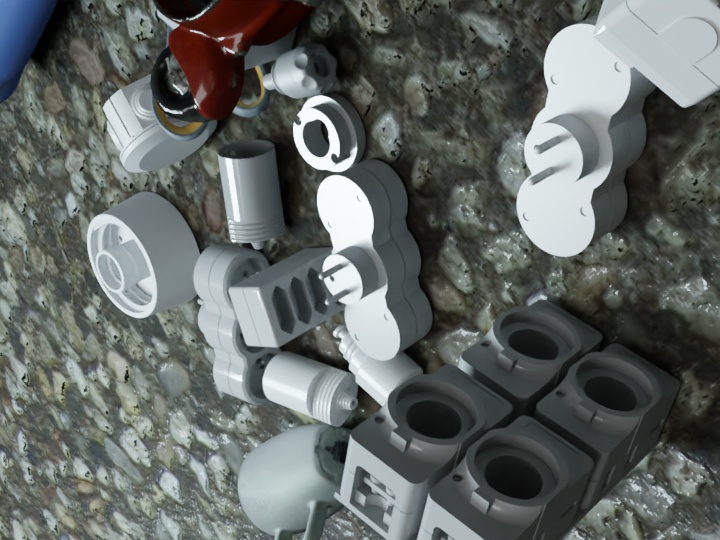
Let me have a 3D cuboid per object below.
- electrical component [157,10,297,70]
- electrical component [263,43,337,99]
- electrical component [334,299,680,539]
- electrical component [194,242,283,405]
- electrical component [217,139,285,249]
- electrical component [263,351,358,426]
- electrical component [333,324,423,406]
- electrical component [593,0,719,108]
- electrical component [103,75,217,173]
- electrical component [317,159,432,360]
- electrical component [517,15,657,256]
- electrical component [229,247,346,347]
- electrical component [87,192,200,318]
[{"bbox_3d":[-0.095,-0.185,0.745,0.096,0.062,0.061,42,137,21],"label":"electrical component"},{"bbox_3d":[-0.045,-0.135,0.744,0.061,0.035,0.035,-4,109,49],"label":"electrical component"},{"bbox_3d":[0.090,0.094,0.618,0.105,0.186,0.060,33,133,29],"label":"electrical component"},{"bbox_3d":[-0.110,0.042,0.900,0.074,0.052,0.138,14,122,41],"label":"electrical component"},{"bbox_3d":[-0.082,-0.054,0.822,0.043,0.043,0.081,18,124,39],"label":"electrical component"},{"bbox_3d":[-0.035,0.096,0.860,0.081,0.043,0.043,15,122,40],"label":"electrical component"},{"bbox_3d":[0.011,0.069,0.799,0.078,0.040,0.040,41,136,22],"label":"electrical component"},{"bbox_3d":[0.154,-0.132,0.498,0.062,0.096,0.061,35,143,-16],"label":"electrical component"},{"bbox_3d":[-0.156,-0.115,0.837,0.080,0.080,0.051,-40,77,50],"label":"electrical component"},{"bbox_3d":[0.000,0.000,0.744,0.052,0.074,0.138,6,116,44],"label":"electrical component"},{"bbox_3d":[0.115,-0.067,0.586,0.052,0.074,0.138,30,131,31],"label":"electrical component"},{"bbox_3d":[-0.063,0.020,0.814,0.076,0.083,0.047,-1,111,46],"label":"electrical component"},{"bbox_3d":[-0.198,-0.009,0.955,0.108,0.060,0.108,24,128,35],"label":"electrical component"}]
